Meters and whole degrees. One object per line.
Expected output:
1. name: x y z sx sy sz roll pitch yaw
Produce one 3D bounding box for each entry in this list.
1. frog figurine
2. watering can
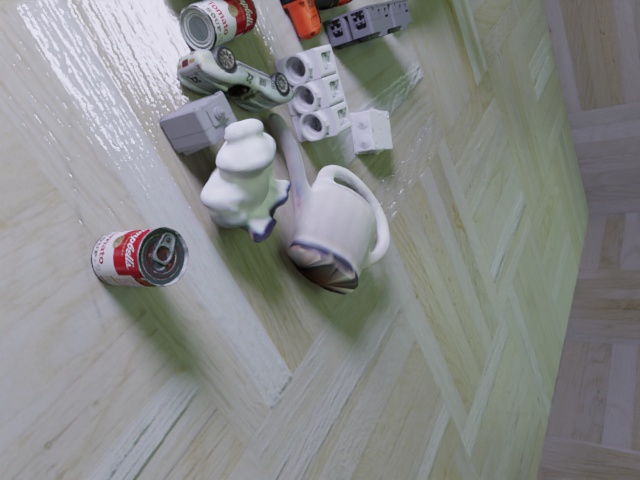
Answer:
1. frog figurine: -0.115 -0.094 0.727 0.139 0.124 0.156 -48 140 -22
2. watering can: 0.003 -0.046 0.909 0.343 0.103 0.229 38 56 -31
